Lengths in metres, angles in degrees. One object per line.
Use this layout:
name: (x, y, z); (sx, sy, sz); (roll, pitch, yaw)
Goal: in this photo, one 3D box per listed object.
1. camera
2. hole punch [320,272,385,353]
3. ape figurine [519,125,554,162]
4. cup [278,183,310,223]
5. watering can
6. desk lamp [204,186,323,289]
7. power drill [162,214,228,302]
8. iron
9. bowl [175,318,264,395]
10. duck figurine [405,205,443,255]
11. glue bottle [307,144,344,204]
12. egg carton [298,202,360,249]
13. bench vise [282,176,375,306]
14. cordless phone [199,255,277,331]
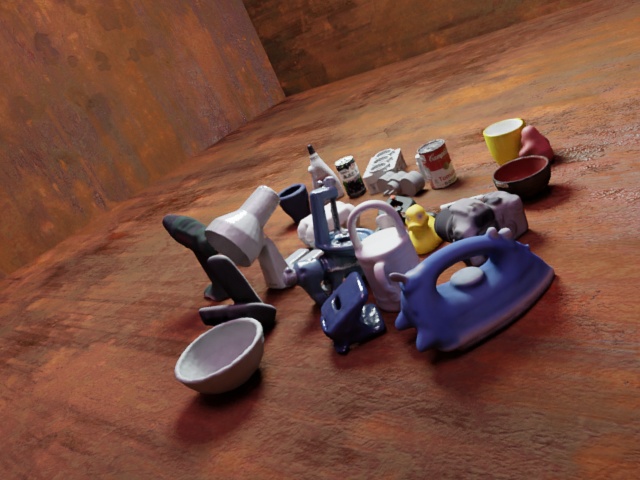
camera: (0.282, -0.037, 1.057); (0.143, 0.101, 0.136); (-32, 23, -17)
hole punch: (0.045, 0.120, 0.970); (0.101, 0.091, 0.108); (-25, 22, 1)
ape figurine: (0.470, -0.209, 1.257); (0.078, 0.092, 0.076); (-26, 22, 0)
cup: (-0.063, -0.101, 1.589); (0.091, 0.095, 0.118); (-20, 22, 15)
watering can: (0.111, 0.016, 0.995); (0.101, 0.194, 0.172); (-26, 22, 0)
desk lamp: (-0.123, 0.003, 1.254); (0.204, 0.214, 0.117); (-40, 26, -31)
power drill: (-0.279, 0.037, 1.355); (0.076, 0.209, 0.228); (-38, 25, -28)
iron: (0.226, 0.055, 0.854); (0.258, 0.142, 0.118); (-29, 22, -8)
bowl: (-0.163, 0.215, 1.003); (0.167, 0.075, 0.167); (-22, 22, 10)
duck figurine: (0.202, -0.032, 1.152); (0.077, 0.086, 0.105); (-13, 25, 29)
glue bottle: (0.002, -0.189, 1.610); (0.078, 0.173, 0.037); (-25, 22, 2)
egg carton: (0.022, -0.035, 1.380); (0.150, 0.069, 0.107); (-33, 23, -17)
bench vise: (0.018, 0.004, 1.089); (0.208, 0.220, 0.121); (-39, 26, -31)
cordless phone: (-0.184, 0.107, 1.121); (0.147, 0.185, 0.094); (-11, 26, 32)
